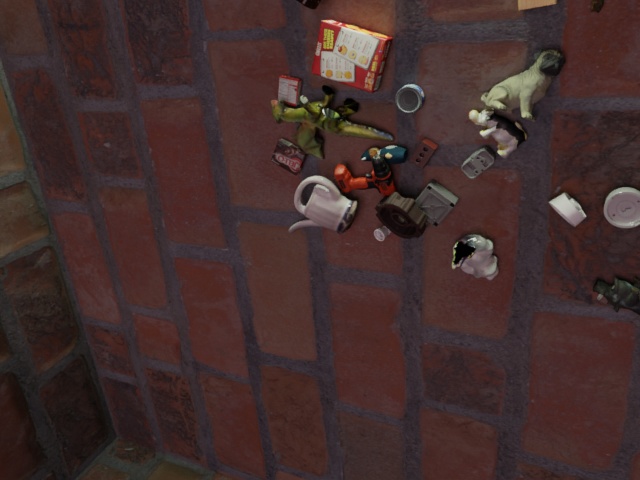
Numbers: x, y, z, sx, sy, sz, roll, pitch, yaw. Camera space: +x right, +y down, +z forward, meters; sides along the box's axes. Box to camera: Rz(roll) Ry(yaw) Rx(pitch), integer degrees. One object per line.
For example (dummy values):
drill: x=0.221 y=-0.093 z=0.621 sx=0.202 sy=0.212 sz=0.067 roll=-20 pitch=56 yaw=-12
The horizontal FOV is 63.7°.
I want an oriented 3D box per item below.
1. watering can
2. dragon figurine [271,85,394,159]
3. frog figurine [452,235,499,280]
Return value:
watering can: x=0.006 y=-0.092 z=1.822 sx=0.225 sy=0.106 sz=0.340 roll=27 pitch=143 yaw=3
dragon figurine: x=0.017 y=-0.363 z=1.706 sx=0.410 sy=0.125 sz=0.238 roll=31 pitch=143 yaw=-3
frog figurine: x=0.511 y=0.056 z=1.654 sx=0.159 sy=0.125 sz=0.135 roll=17 pitch=119 yaw=-24
